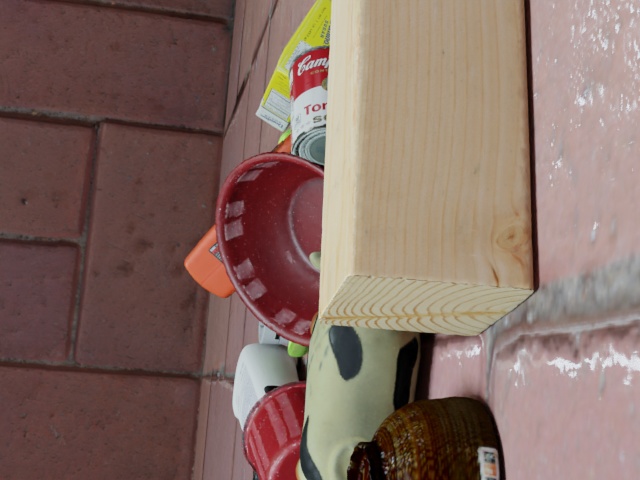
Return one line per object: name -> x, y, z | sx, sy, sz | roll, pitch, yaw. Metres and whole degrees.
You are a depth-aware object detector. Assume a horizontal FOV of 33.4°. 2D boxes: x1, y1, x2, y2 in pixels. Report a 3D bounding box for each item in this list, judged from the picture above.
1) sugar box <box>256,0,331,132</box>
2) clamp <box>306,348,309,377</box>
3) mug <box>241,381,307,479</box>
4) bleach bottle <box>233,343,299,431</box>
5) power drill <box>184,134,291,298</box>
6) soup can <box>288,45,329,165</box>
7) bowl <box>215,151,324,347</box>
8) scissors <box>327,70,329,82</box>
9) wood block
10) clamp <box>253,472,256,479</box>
sugar box -> -0.019, -0.182, 1.133 | 0.093, 0.048, 0.176 | -59, 2, -12
clamp -> 0.006, 0.069, 0.939 | 0.165, 0.036, 0.210 | 103, 172, -45
mug -> -0.015, 0.175, 0.810 | 0.117, 0.093, 0.081 | -53, 19, 5
bleach bottle -> -0.044, 0.199, 1.092 | 0.251, 0.068, 0.102 | -116, 31, -68
power drill -> -0.060, -0.026, 1.004 | 0.185, 0.057, 0.187 | -45, 11, 33
soup can -> 0.007, -0.114, 0.951 | 0.069, 0.068, 0.102 | 107, 165, -50
bowl -> -0.006, 0.001, 0.838 | 0.055, 0.162, 0.162 | -30, -39, -46
scissors -> 0.014, -0.105, 0.765 | 0.202, 0.016, 0.096 | 94, 175, -59
wood block -> 0.053, -0.062, 0.564 | 0.090, 0.090, 0.206 | 118, 156, -68
clamp -> -0.060, 0.279, 1.202 | 0.172, 0.039, 0.120 | 133, 140, -75
